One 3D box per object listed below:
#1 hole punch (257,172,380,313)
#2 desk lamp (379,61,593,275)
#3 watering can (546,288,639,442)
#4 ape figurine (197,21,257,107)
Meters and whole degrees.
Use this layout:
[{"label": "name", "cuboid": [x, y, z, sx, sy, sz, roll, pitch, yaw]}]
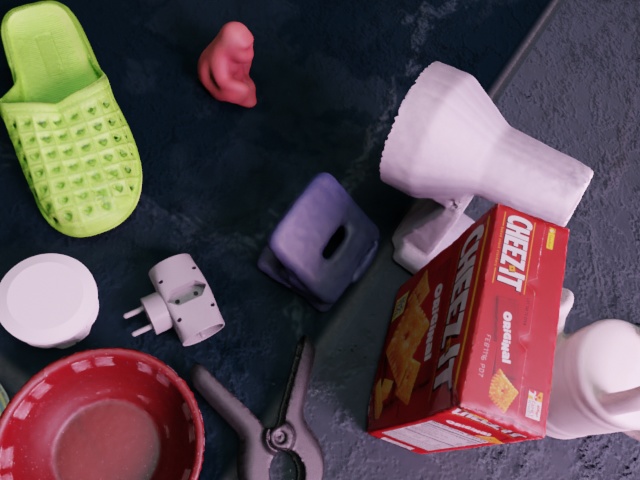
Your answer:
[{"label": "hole punch", "cuboid": [0.005, 0.002, 0.573, 0.101, 0.091, 0.109, 34, 64, 2]}, {"label": "desk lamp", "cuboid": [0.145, -0.044, 0.559, 0.203, 0.213, 0.118, 36, 64, 3]}, {"label": "watering can", "cuboid": [0.264, 0.121, 0.530, 0.173, 0.194, 0.101, 26, 64, -2]}, {"label": "ape figurine", "cuboid": [-0.096, -0.201, 0.634, 0.076, 0.092, 0.078, 24, 64, -3]}]
